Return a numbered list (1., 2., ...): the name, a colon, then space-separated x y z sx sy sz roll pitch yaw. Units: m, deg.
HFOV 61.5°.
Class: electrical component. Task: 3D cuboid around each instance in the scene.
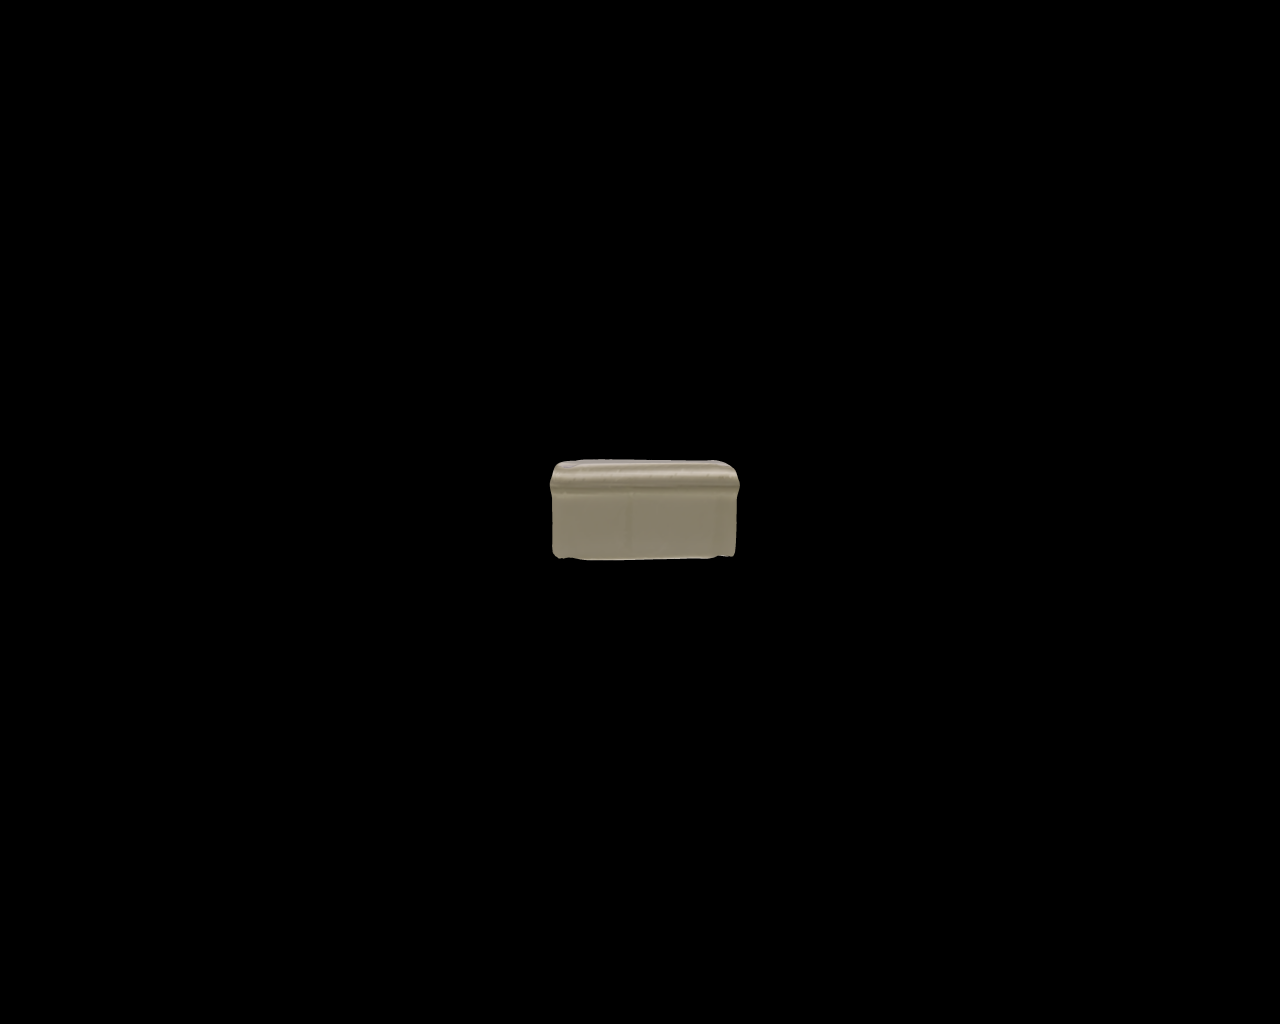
1. electrical component: 0.001 -0.003 0.650 0.109 0.056 0.109 0 4 -2
